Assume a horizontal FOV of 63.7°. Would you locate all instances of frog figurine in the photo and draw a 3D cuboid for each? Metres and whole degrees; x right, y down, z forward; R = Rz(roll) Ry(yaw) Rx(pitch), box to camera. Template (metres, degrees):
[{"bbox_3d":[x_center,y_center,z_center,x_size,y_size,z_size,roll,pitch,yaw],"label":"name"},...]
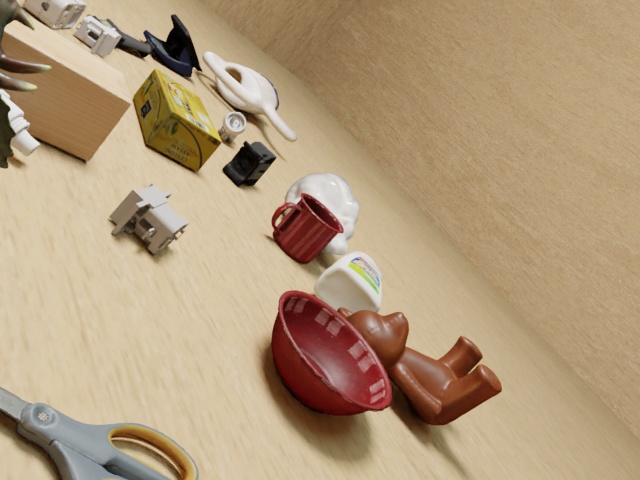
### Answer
[{"bbox_3d":[0.003,-0.047,0.931,0.137,0.120,0.163,7,32,-6],"label":"frog figurine"}]

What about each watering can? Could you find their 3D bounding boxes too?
[{"bbox_3d":[-0.170,-0.374,1.376,0.349,0.103,0.226,44,15,5],"label":"watering can"}]
